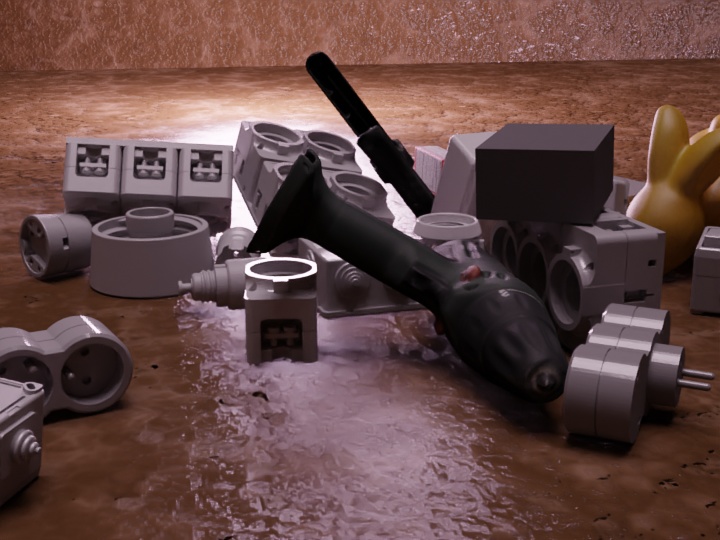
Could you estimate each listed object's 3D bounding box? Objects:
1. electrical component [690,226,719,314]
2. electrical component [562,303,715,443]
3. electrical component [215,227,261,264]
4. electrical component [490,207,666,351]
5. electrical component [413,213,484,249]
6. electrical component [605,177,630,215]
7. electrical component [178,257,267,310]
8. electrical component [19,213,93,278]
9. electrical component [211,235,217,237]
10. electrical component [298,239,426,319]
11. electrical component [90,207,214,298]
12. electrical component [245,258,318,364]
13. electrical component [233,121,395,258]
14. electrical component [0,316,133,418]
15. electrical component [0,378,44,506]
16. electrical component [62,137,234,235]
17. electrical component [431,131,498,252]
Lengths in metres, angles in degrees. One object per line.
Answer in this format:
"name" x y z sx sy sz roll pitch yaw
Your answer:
"electrical component" 0.304 -0.004 0.865 0.062 0.061 0.096 6 17 21
"electrical component" 0.175 0.062 0.650 0.074 0.052 0.138 8 17 23
"electrical component" -0.107 -0.012 0.935 0.040 0.040 0.046 0 22 -1
"electrical component" 0.156 -0.001 0.801 0.062 0.089 0.150 -5 17 -17
"electrical component" 0.074 -0.015 0.912 0.078 0.057 0.058 14 21 40
"electrical component" 0.179 -0.039 0.921 0.100 0.099 0.048 7 5 23
"electrical component" -0.104 0.012 0.849 0.078 0.040 0.040 -4 17 -13
"electrical component" -0.266 -0.023 0.949 0.047 0.055 0.055 -10 19 -43
"electrical component" -0.194 -0.068 1.089 0.096 0.061 0.061 -3 16 -10
"electrical component" 0.000 0.000 0.875 0.100 0.048 0.100 -5 17 -18
"electrical component" -0.179 -0.021 0.925 0.108 0.060 0.108 0 16 0
"electrical component" -0.056 0.025 0.774 0.050 0.055 0.089 -1 16 -3
"electrical component" -0.048 -0.077 1.005 0.105 0.060 0.186 6 27 -23
"electrical component" -0.218 0.060 0.660 0.138 0.052 0.074 -9 18 -29
"electrical component" -0.208 0.090 0.553 0.096 0.061 0.061 12 18 12
"electrical component" -0.195 -0.073 1.002 0.150 0.061 0.089 2 -19 -9
"electrical component" 0.130 -0.071 1.000 0.109 0.108 0.056 -8 41 -25
